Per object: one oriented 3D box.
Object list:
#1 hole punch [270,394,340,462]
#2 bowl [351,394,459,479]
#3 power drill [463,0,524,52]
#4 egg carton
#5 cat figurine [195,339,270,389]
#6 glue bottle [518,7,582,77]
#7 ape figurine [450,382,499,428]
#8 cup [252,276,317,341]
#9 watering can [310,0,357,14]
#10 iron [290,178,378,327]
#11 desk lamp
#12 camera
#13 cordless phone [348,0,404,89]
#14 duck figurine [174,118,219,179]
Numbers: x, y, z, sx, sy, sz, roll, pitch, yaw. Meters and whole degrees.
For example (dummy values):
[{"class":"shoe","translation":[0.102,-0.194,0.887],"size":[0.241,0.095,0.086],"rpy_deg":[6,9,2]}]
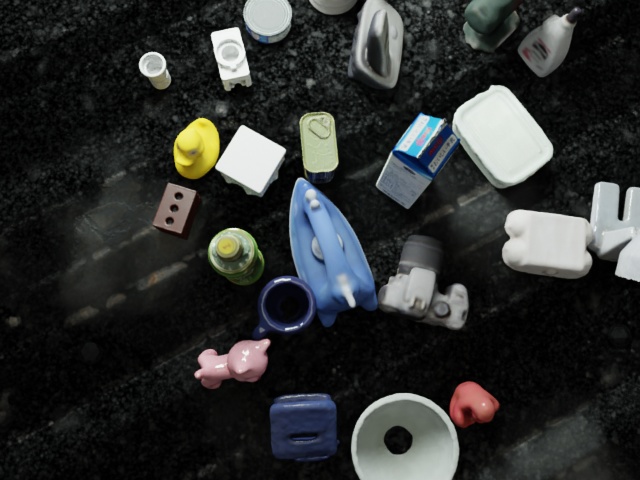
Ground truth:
[{"class":"hole punch","translation":[-0.023,0.296,0.895],"size":[0.108,0.091,0.101],"rpy_deg":[-3,81,-2]},{"class":"bowl","translation":[0.130,0.325,0.905],"size":[0.167,0.074,0.167],"rpy_deg":[0,81,-2]},{"class":"power drill","translation":[0.323,-0.417,0.962],"size":[0.075,0.208,0.230],"rpy_deg":[43,82,5]},{"class":"egg carton","translation":[0.384,0.008,0.967],"size":[0.150,0.069,0.107],"rpy_deg":[6,81,-1]},{"class":"cat figurine","translation":[-0.133,0.195,0.894],"size":[0.128,0.117,0.067],"rpy_deg":[-14,82,-4]},{"class":"glue bottle","translation":[0.397,-0.344,0.971],"size":[0.037,0.173,0.078],"rpy_deg":[-41,84,-7]},{"class":"ape figurine","translation":[0.249,0.266,0.910],"size":[0.078,0.092,0.076],"rpy_deg":[-1,81,-2]},{"class":"cup","translation":[-0.061,0.117,0.920],"size":[0.091,0.095,0.118],"rpy_deg":[44,82,5]},{"class":"watering can","translation":[0.035,-0.478,0.968],"size":[0.173,0.194,0.101],"rpy_deg":[6,81,-1]},{"class":"iron","translation":[0.008,0.003,0.917],"size":[0.118,0.141,0.258],"rpy_deg":[-20,82,-5]},{"class":"desk lamp","translation":[0.516,-0.013,0.903],"size":[0.118,0.213,0.203],"rpy_deg":[9,81,0]},{"class":"camera","translation":[0.177,0.066,0.934],"size":[0.143,0.101,0.137],"rpy_deg":[14,81,0]},{"class":"cordless phone","translation":[0.103,-0.350,0.955],"size":[0.094,0.185,0.148],"rpy_deg":[6,81,-1]},{"class":"duck figurine","translation":[-0.212,-0.162,0.963],"size":[0.077,0.086,0.105],"rpy_deg":[20,81,1]}]
